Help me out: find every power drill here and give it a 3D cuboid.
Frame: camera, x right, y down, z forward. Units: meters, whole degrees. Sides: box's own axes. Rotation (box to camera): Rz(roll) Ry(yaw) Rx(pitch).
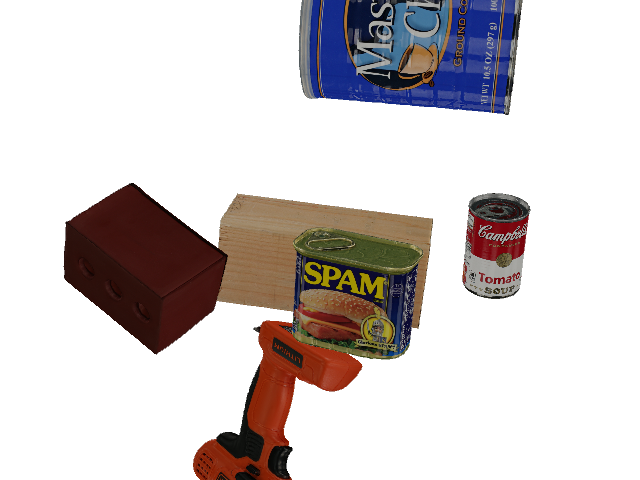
[{"bbox_3d":[-0.031,0.181,0.974,0.057,0.188,0.185,14,11,-47],"label":"power drill"}]

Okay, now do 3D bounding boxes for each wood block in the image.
[{"bbox_3d":[0.005,0.020,1.086,0.206,0.091,0.090,8,22,5],"label":"wood block"}]

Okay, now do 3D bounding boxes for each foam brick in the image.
[{"bbox_3d":[-0.101,0.016,0.613,0.078,0.053,0.051,36,48,19],"label":"foam brick"}]

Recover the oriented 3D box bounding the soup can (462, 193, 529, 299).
[{"bbox_3d":[0.198,0.006,1.210,0.068,0.102,0.068,1,28,-1],"label":"soup can"}]

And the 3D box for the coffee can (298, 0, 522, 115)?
[{"bbox_3d":[0.063,-0.142,0.727,0.140,0.103,0.102,6,1,9],"label":"coffee can"}]

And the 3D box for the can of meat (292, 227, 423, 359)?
[{"bbox_3d":[0.027,0.043,0.863,0.102,0.084,0.057,12,23,19],"label":"can of meat"}]
